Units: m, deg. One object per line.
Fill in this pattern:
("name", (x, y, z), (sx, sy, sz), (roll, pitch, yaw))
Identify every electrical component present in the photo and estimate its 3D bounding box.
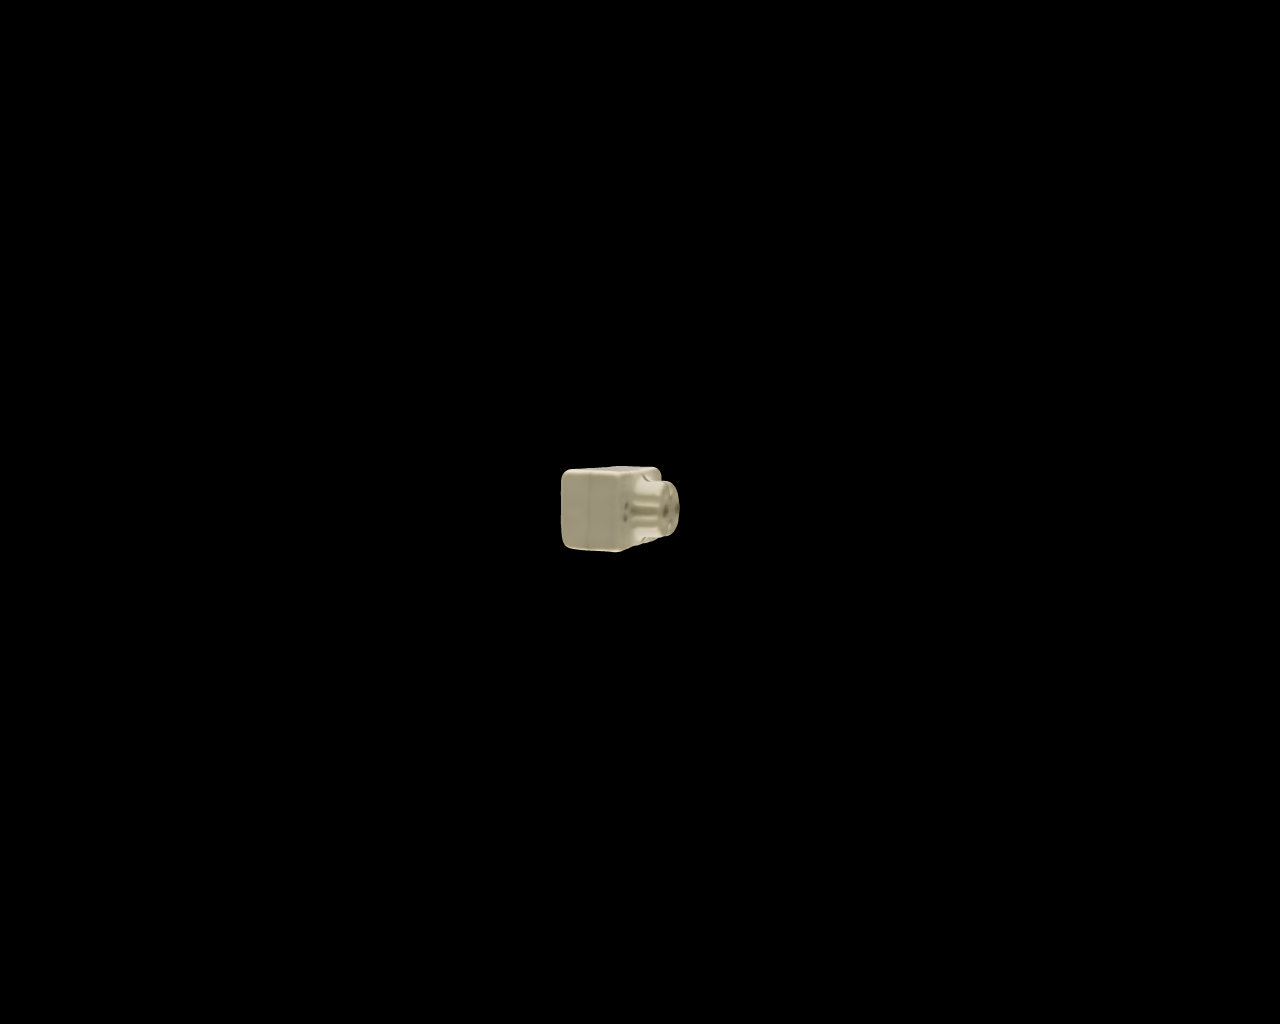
("electrical component", (0.001, -0.003, 0.650), (0.077, 0.047, 0.066), (2, 5, 24))
